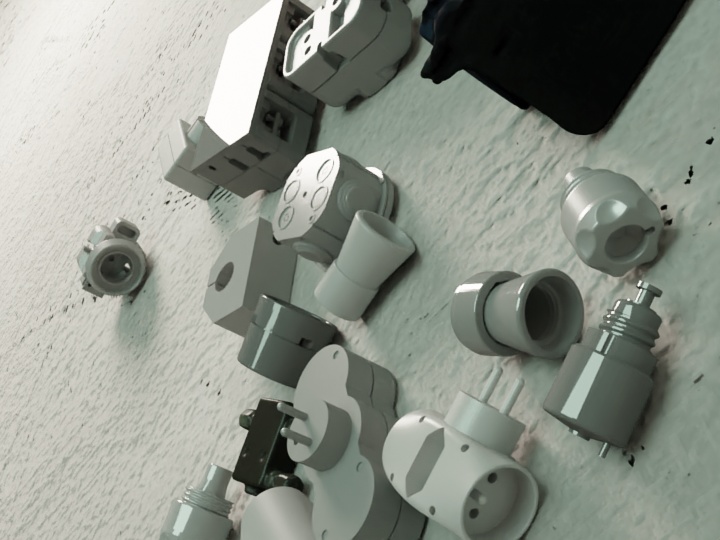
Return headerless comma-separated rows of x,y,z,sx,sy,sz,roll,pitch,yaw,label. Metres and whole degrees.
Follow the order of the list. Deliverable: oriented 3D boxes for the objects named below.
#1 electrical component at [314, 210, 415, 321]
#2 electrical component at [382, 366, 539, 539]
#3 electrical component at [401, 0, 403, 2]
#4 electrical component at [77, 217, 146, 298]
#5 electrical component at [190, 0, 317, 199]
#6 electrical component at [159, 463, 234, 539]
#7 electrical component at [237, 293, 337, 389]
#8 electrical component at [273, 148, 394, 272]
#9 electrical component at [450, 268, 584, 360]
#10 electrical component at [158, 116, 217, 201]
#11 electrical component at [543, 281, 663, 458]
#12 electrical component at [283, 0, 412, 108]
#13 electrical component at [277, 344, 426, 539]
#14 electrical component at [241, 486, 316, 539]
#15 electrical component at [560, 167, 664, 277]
0.000,0.000,0.690,0.065,0.044,0.044,-56,30,19,electrical component
0.056,0.085,0.528,0.079,0.043,0.077,-62,30,-1,electrical component
0.010,-0.230,0.863,0.043,0.043,0.062,-53,29,15,electrical component
-0.242,-0.007,1.052,0.078,0.058,0.057,-59,27,4,electrical component
-0.078,-0.145,0.908,0.089,0.062,0.150,-24,46,47,electrical component
-0.104,0.160,0.713,0.043,0.043,0.062,-2,63,57,electrical component
-0.050,0.048,0.713,0.055,0.055,0.047,25,91,60,electrical component
-0.019,-0.041,0.741,0.080,0.051,0.080,-37,38,36,electrical component
0.079,0.022,0.545,0.055,0.045,0.045,-3,63,57,electrical component
-0.147,-0.118,1.007,0.076,0.047,0.065,-51,31,18,electrical component
0.113,0.042,0.480,0.040,0.040,0.078,21,83,60,electrical component
-0.006,-0.171,0.822,0.095,0.059,0.053,-33,40,40,electrical component
-0.015,0.095,0.599,0.052,0.074,0.138,-47,33,24,electrical component
-0.045,0.176,0.608,0.079,0.044,0.077,-58,30,7,electrical component
0.119,-0.029,0.527,0.043,0.043,0.062,-50,30,20,electrical component
